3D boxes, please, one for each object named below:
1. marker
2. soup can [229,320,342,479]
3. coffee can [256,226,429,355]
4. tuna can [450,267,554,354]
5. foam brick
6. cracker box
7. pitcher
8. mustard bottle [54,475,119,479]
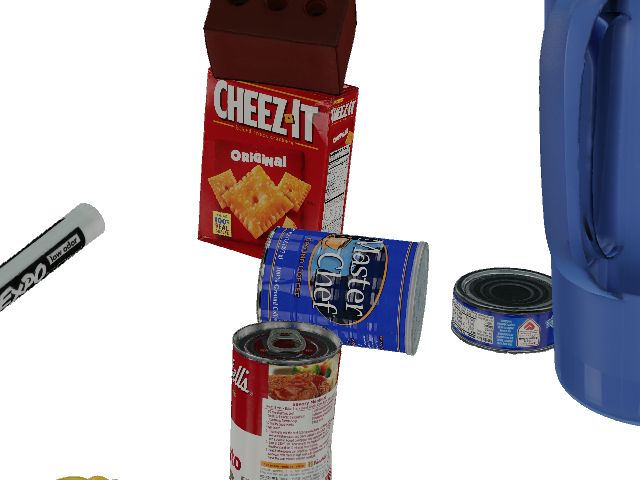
[{"bbox_3d":[-0.151,0.021,0.515,0.020,0.020,0.121,0,33,41],"label":"marker"},{"bbox_3d":[-0.023,0.109,0.671,0.068,0.102,0.068,3,16,-1],"label":"soup can"},{"bbox_3d":[0.022,0.045,0.970,0.140,0.103,0.102,6,1,11],"label":"coffee can"},{"bbox_3d":[0.140,0.050,0.785,0.086,0.034,0.086,0,20,0],"label":"tuna can"},{"bbox_3d":[-0.022,-0.121,0.606,0.078,0.053,0.051,9,-22,9],"label":"foam brick"},{"bbox_3d":[-0.053,-0.084,1.219,0.164,0.214,0.072,17,26,24],"label":"cracker box"},{"bbox_3d":[0.167,-0.030,0.527,0.149,0.243,0.145,-4,21,-1],"label":"pitcher"},{"bbox_3d":[-0.222,0.235,0.850,0.096,0.058,0.191,8,15,28],"label":"mustard bottle"}]
